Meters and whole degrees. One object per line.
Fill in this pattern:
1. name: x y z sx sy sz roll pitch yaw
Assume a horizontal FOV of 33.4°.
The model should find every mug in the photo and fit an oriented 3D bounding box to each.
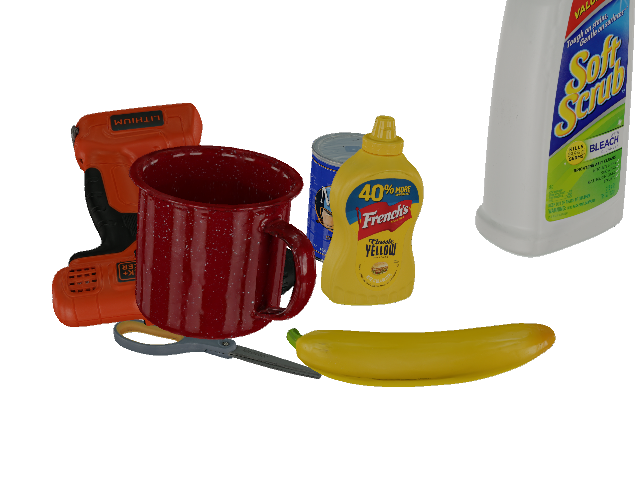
1. mug: -0.050 0.005 0.579 0.117 0.081 0.093 22 28 31

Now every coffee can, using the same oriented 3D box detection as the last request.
1. coffee can: 0.036 -0.052 1.337 0.103 0.140 0.103 3 27 -2

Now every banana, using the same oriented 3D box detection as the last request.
1. banana: 0.066 0.076 0.756 0.198 0.037 0.069 1 28 11

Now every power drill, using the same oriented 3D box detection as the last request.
1. power drill: -0.118 -0.022 0.831 0.184 0.188 0.057 -7 -38 -9

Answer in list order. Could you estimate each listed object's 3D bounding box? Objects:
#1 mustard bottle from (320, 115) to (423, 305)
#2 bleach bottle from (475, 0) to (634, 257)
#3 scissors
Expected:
1. mustard bottle: 0.056 -0.031 1.078 0.096 0.192 0.058 -2 21 -19
2. bleach bottle: 0.151 -0.120 0.676 0.102 0.251 0.068 -18 31 -25
3. scissors: -0.096 0.091 1.027 0.202 0.016 0.096 7 30 1
